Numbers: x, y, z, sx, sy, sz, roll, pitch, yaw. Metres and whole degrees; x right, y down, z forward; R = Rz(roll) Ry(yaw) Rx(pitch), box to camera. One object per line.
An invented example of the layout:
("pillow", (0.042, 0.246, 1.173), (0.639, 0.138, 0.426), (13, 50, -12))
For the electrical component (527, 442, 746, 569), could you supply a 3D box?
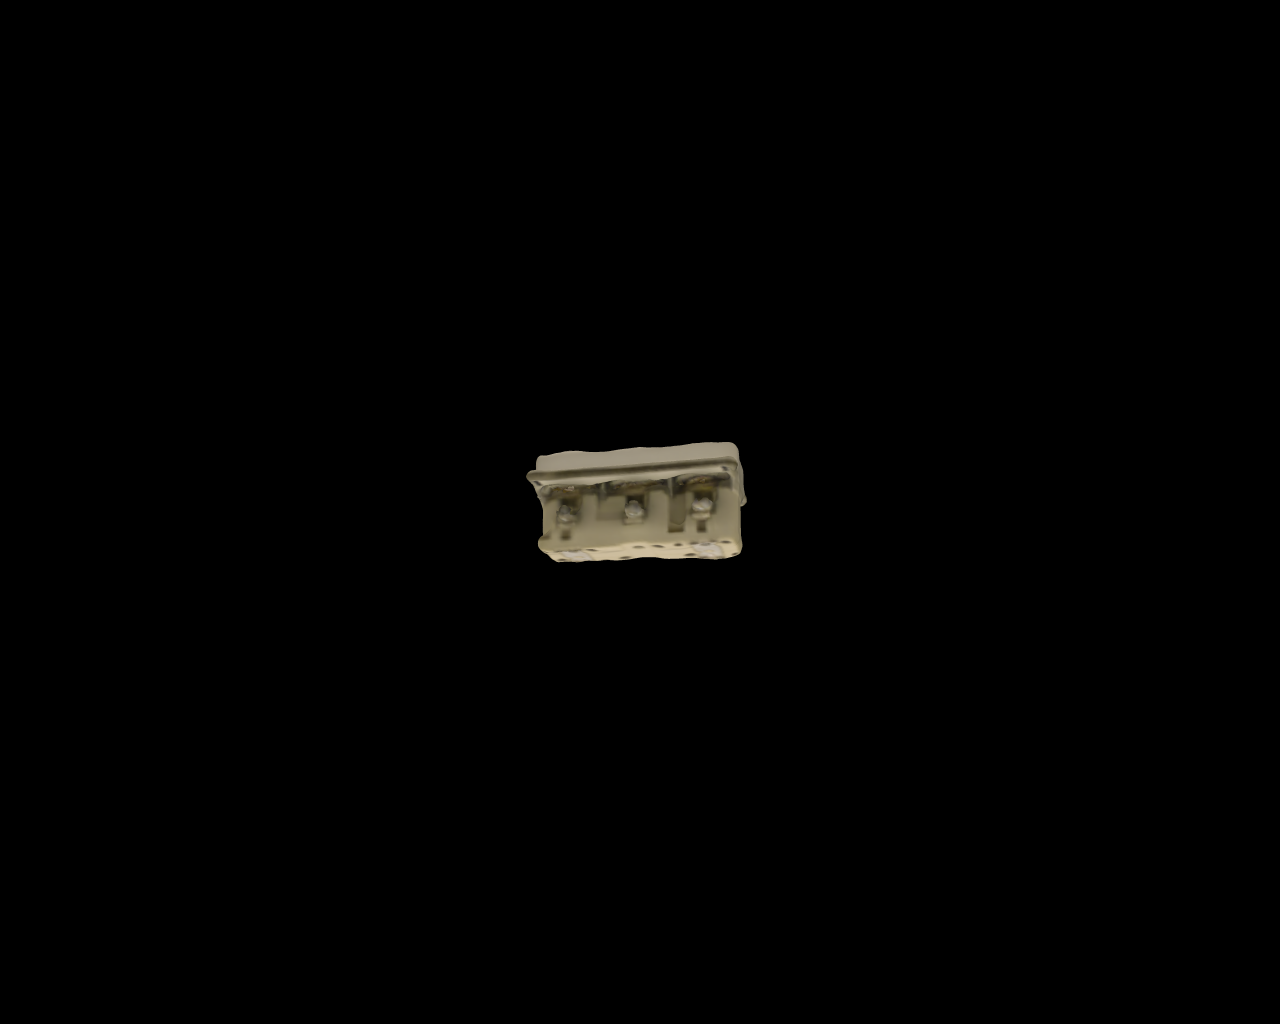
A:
("electrical component", (0.001, -0.003, 0.650), (0.121, 0.063, 0.078), (-3, -15, 9))
